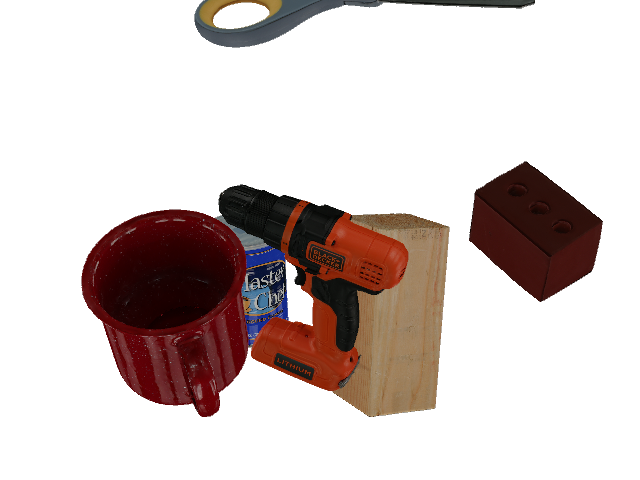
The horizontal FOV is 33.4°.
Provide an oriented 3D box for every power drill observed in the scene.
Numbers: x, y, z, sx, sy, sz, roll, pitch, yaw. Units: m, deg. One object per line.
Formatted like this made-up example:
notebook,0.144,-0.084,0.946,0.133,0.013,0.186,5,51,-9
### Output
power drill,-0.019,0.045,1.011,0.184,0.188,0.057,23,42,14

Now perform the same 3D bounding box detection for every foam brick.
foam brick,0.151,-0.006,0.753,0.052,0.051,0.078,-29,54,-24

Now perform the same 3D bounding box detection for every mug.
mug,-0.081,0.051,0.618,0.093,0.117,0.081,-20,-40,-14

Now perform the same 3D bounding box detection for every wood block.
wood block,0.076,0.079,1.186,0.090,0.206,0.091,-3,13,-28

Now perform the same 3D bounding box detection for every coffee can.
coffee can,-0.093,0.048,1.333,0.103,0.140,0.103,-2,25,1

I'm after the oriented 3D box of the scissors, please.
scissors,0.012,-0.134,0.618,0.202,0.096,0.016,22,-27,25
